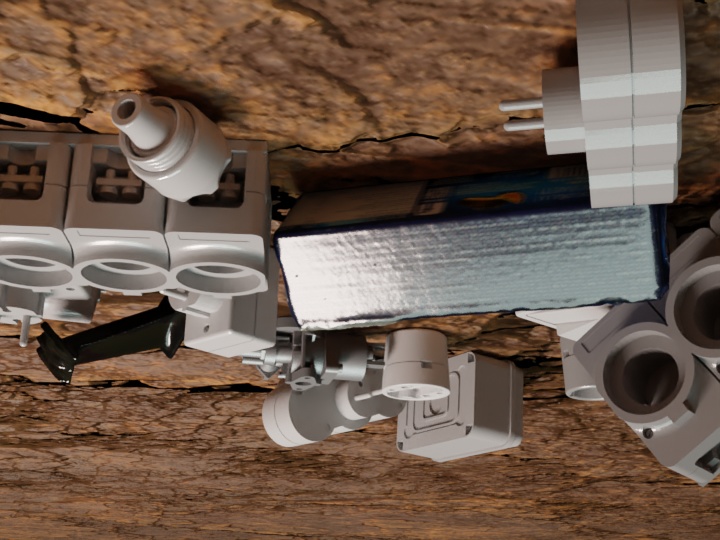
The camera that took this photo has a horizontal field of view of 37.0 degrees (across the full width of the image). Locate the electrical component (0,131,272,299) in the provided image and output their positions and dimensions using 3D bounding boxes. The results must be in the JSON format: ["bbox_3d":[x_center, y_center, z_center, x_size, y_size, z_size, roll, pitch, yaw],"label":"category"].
[{"bbox_3d":[-0.125,-0.025,0.582,0.150,0.061,0.089,2,160,-2],"label":"electrical component"}]

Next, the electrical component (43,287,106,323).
[{"bbox_3d":[-0.211,0.013,0.725,0.078,0.040,0.040,7,159,-15],"label":"electrical component"}]

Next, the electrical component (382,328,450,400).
[{"bbox_3d":[0.046,0.077,0.874,0.055,0.047,0.055,1,160,0],"label":"electrical component"}]

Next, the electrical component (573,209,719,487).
[{"bbox_3d":[0.199,0.028,0.567,0.150,0.089,0.062,-45,140,14],"label":"electrical component"}]

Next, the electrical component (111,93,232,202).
[{"bbox_3d":[-0.092,-0.061,0.507,0.043,0.043,0.062,-7,157,23],"label":"electrical component"}]

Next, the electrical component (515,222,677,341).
[{"bbox_3d":[0.137,0.006,0.650,0.062,0.061,0.096,17,155,-37],"label":"electrical component"}]

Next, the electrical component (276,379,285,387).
[{"bbox_3d":[-0.040,0.116,1.000,0.065,0.044,0.044,-15,155,28],"label":"electrical component"}]

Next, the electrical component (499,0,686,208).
[{"bbox_3d":[0.097,-0.069,0.460,0.074,0.052,0.138,-3,160,13],"label":"electrical component"}]

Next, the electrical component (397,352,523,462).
[{"bbox_3d":[0.089,0.124,0.958,0.057,0.078,0.113,17,155,-30],"label":"electrical component"}]

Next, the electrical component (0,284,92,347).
[{"bbox_3d":[-0.214,0.011,0.668,0.083,0.075,0.047,1,160,1],"label":"electrical component"}]

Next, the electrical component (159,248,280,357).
[{"bbox_3d":[-0.095,0.013,0.679,0.047,0.065,0.077,-16,154,40],"label":"electrical component"}]

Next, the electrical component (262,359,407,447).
[{"bbox_3d":[-0.008,0.110,0.913,0.138,0.052,0.074,-11,173,-44],"label":"electrical component"}]

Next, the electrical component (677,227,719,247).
[{"bbox_3d":[0.221,0.014,0.642,0.080,0.080,0.051,-18,147,42],"label":"electrical component"}]

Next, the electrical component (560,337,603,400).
[{"bbox_3d":[0.190,0.077,0.864,0.055,0.047,0.055,1,160,0],"label":"electrical component"}]
